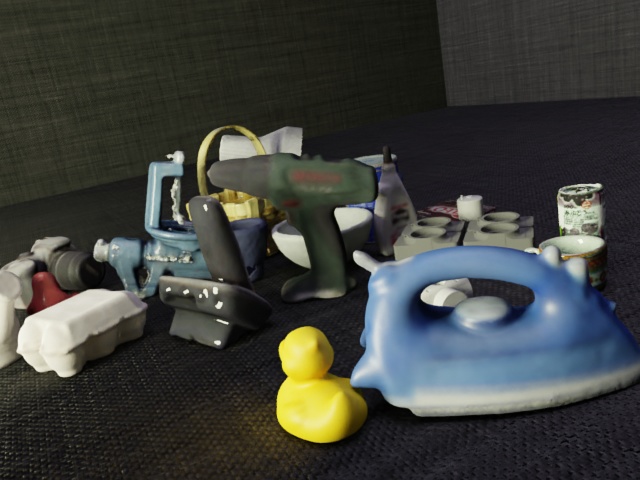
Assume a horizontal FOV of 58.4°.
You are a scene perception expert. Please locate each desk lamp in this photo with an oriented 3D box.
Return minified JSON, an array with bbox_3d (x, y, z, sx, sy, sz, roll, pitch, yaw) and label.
[{"bbox_3d":[-0.119,-0.122,1.192,0.203,0.214,0.118,-10,16,-1],"label":"desk lamp"}]

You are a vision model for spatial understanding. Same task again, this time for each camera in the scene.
[{"bbox_3d":[-0.461,0.050,1.010,0.136,0.101,0.143,0,19,31],"label":"camera"}]

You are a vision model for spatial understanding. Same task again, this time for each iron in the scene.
[{"bbox_3d":[0.152,0.064,0.508,0.258,0.141,0.119,-7,16,11],"label":"iron"}]

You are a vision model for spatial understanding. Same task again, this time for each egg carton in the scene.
[{"bbox_3d":[-0.306,0.115,0.745,0.107,0.069,0.151,0,19,32],"label":"egg carton"}]

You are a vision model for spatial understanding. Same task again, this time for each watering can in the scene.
[{"bbox_3d":[-0.460,0.074,0.755,0.172,0.194,0.101,-9,16,5],"label":"watering can"}]

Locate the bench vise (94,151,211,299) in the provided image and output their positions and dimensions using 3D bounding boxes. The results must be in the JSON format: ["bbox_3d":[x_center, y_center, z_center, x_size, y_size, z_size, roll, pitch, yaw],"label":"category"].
[{"bbox_3d":[-0.258,-0.023,0.921,0.208,0.220,0.121,-19,18,-28],"label":"bench vise"}]

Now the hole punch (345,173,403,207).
[{"bbox_3d":[0.111,-0.085,1.146,0.108,0.091,0.101,1,19,35],"label":"hole punch"}]

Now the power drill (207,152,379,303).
[{"bbox_3d":[-0.027,-0.023,0.799,0.229,0.208,0.075,-9,16,4],"label":"power drill"}]

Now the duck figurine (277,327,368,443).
[{"bbox_3d":[-0.005,0.121,0.508,0.078,0.086,0.104,-18,18,-27],"label":"duck figurine"}]

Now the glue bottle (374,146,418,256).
[{"bbox_3d":[0.117,-0.066,0.925,0.078,0.173,0.037,-20,19,-30],"label":"glue bottle"}]

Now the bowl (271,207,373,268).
[{"bbox_3d":[0.009,0.003,0.931,0.167,0.075,0.167,-9,16,3],"label":"bowl"}]

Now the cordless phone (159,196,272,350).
[{"bbox_3d":[-0.146,0.031,0.726,0.147,0.185,0.094,2,20,36],"label":"cordless phone"}]

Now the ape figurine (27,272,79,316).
[{"bbox_3d":[-0.397,0.090,0.848,0.078,0.092,0.076,-10,16,0],"label":"ape figurine"}]

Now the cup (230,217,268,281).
[{"bbox_3d":[-0.127,0.024,0.905,0.091,0.095,0.118,-2,18,25],"label":"cup"}]
